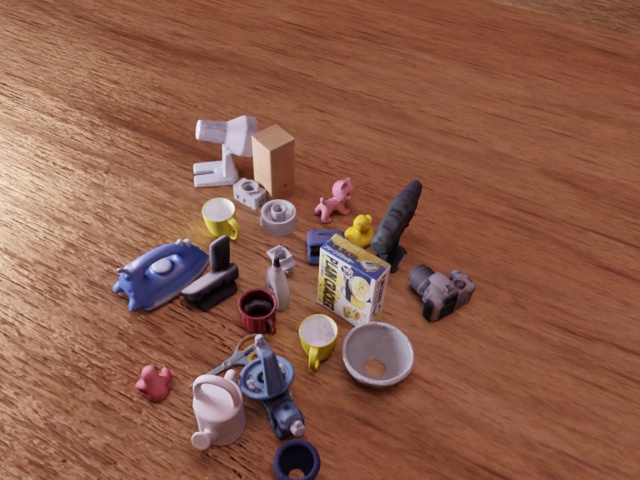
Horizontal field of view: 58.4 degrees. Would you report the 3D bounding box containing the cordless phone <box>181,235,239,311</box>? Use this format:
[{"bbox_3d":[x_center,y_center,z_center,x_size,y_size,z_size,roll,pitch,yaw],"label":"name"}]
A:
[{"bbox_3d":[-0.274,0.073,1.412,0.094,0.185,0.148,36,55,26],"label":"cordless phone"}]

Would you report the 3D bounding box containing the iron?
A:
[{"bbox_3d":[-0.392,0.063,1.443,0.259,0.141,0.118,-33,57,-29],"label":"iron"}]

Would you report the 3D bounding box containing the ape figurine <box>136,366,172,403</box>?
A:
[{"bbox_3d":[-0.366,0.308,1.255,0.078,0.092,0.076,-10,49,-12],"label":"ape figurine"}]

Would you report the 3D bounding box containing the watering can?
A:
[{"bbox_3d":[-0.207,0.341,1.165,0.101,0.194,0.172,-4,48,-6],"label":"watering can"}]

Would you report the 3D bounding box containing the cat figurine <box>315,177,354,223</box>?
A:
[{"bbox_3d":[0.049,-0.126,1.657,0.128,0.118,0.067,-27,54,-25],"label":"cat figurine"}]

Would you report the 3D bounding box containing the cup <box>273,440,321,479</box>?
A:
[{"bbox_3d":[-0.045,0.467,1.127,0.091,0.095,0.117,0,48,-3],"label":"cup"}]

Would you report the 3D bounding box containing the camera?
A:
[{"bbox_3d":[0.303,0.114,1.465,0.143,0.101,0.136,-25,53,-23],"label":"camera"}]

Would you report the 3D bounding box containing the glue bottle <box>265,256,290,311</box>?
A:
[{"bbox_3d":[-0.106,0.098,1.406,0.037,0.173,0.078,-28,55,-25],"label":"glue bottle"}]

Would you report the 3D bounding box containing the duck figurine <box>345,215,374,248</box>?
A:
[{"bbox_3d":[0.110,-0.029,1.594,0.077,0.086,0.105,34,55,25],"label":"duck figurine"}]

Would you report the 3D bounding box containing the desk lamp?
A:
[{"bbox_3d":[-0.283,-0.269,1.703,0.203,0.214,0.117,-7,48,-9],"label":"desk lamp"}]

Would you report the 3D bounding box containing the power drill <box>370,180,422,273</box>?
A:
[{"bbox_3d":[0.199,-0.022,1.510,0.075,0.208,0.230,23,51,17],"label":"power drill"}]

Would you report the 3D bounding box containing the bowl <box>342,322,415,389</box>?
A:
[{"bbox_3d":[0.131,0.277,1.324,0.167,0.075,0.167,2,48,-2],"label":"bowl"}]

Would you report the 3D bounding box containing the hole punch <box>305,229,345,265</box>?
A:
[{"bbox_3d":[0.014,0.006,1.553,0.108,0.091,0.101,1,48,-2],"label":"hole punch"}]

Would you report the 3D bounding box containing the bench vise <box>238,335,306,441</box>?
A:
[{"bbox_3d":[-0.085,0.299,1.193,0.206,0.220,0.122,33,54,24],"label":"bench vise"}]
